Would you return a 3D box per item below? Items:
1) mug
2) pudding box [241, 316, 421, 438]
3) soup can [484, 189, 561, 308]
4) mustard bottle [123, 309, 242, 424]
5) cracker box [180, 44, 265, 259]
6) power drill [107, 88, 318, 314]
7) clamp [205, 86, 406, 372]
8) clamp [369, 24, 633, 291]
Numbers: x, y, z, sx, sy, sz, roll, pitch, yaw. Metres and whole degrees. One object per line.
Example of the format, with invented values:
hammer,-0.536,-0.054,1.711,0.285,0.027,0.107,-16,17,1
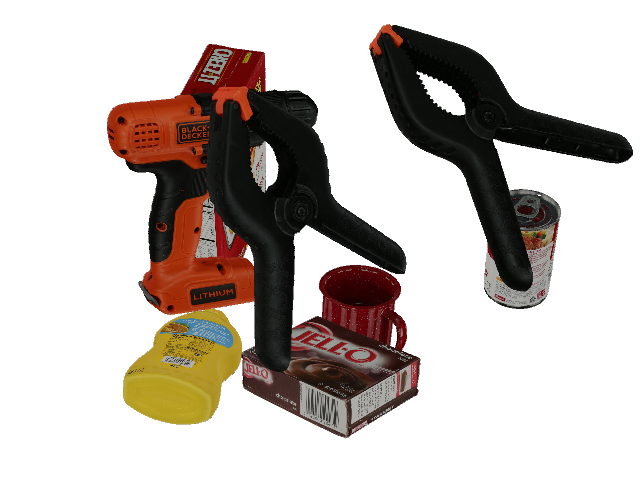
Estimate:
mug,0.052,0.090,1.218,0.117,0.081,0.093,26,37,34
pudding box,0.008,0.104,0.838,0.114,0.039,0.089,21,31,37
soup can,0.201,0.009,1.068,0.068,0.102,0.068,-1,37,0
mustard bottle,-0.137,0.124,1.150,0.096,0.058,0.191,9,24,8
cracker box,-0.110,-0.071,1.120,0.072,0.214,0.164,11,46,9
power drill,-0.089,-0.037,0.921,0.184,0.188,0.057,-8,21,-22
clamp,-0.025,-0.008,0.641,0.039,0.171,0.120,-1,41,53
clamp,0.114,-0.073,0.774,0.210,0.164,0.036,37,-30,-2
